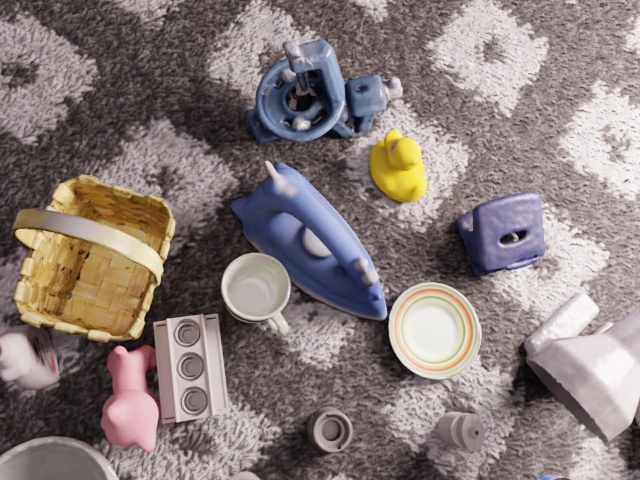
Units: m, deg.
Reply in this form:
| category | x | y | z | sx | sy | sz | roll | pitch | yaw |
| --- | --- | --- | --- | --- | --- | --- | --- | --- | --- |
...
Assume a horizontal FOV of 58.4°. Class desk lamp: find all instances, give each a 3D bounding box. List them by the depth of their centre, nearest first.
| category | x | y | z | sx | sy | sz | roll | pitch | yaw |
| --- | --- | --- | --- | --- | --- | --- | --- | --- | --- |
| desk lamp | 0.342 | 0.143 | 0.714 | 0.203 | 0.213 | 0.118 | -39 | 84 | -15 |

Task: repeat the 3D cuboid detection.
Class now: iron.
| category | x | y | z | sx | sy | sz | roll | pitch | yaw |
| --- | --- | --- | --- | --- | --- | --- | --- | --- | --- |
| iron | 0.007 | 0.003 | 0.738 | 0.258 | 0.141 | 0.119 | 43 | 74 | 4 |

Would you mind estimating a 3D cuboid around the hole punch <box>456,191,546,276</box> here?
| category | x | y | z | sx | sy | sz | roll | pitch | yaw |
| --- | --- | --- | --- | --- | --- | --- | --- | --- | --- |
| hole punch | 0.262 | -0.008 | 0.804 | 0.109 | 0.091 | 0.101 | -15 | 78 | -11 |

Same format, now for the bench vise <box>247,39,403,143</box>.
| category | x | y | z | sx | sy | sz | roll | pitch | yaw |
| --- | --- | --- | --- | --- | --- | --- | --- | --- | --- |
| bench vise | 0.007 | -0.209 | 0.751 | 0.208 | 0.219 | 0.121 | -28 | 81 | -14 |

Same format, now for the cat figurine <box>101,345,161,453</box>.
| category | x | y | z | sx | sy | sz | roll | pitch | yaw |
| --- | --- | --- | --- | --- | --- | --- | --- | --- | --- |
| cat figurine | -0.224 | 0.185 | 0.671 | 0.067 | 0.117 | 0.128 | -9 | 77 | -10 |

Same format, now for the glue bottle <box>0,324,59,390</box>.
| category | x | y | z | sx | sy | sz | roll | pitch | yaw |
| --- | --- | --- | --- | --- | --- | --- | --- | --- | --- |
| glue bottle | -0.339 | 0.128 | 0.639 | 0.037 | 0.173 | 0.078 | -22 | 80 | -13 |

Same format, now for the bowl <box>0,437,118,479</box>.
| category | x | y | z | sx | sy | sz | roll | pitch | yaw |
| --- | --- | --- | --- | --- | --- | --- | --- | --- | --- |
| bowl | -0.303 | 0.308 | 0.650 | 0.167 | 0.074 | 0.167 | 2 | 76 | -8 |

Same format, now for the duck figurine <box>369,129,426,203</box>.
| category | x | y | z | sx | sy | sz | roll | pitch | yaw |
| --- | --- | --- | --- | --- | --- | --- | --- | --- | --- |
| duck figurine | 0.118 | -0.108 | 0.811 | 0.077 | 0.086 | 0.104 | -28 | 81 | -14 |

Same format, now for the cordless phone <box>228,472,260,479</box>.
| category | x | y | z | sx | sy | sz | roll | pitch | yaw |
| --- | --- | --- | --- | --- | --- | --- | --- | --- | --- |
| cordless phone | -0.108 | 0.333 | 0.615 | 0.148 | 0.185 | 0.094 | -37 | 83 | -15 |

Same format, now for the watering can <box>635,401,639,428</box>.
| category | x | y | z | sx | sy | sz | roll | pitch | yaw |
| --- | --- | --- | --- | --- | --- | --- | --- | --- | --- |
| watering can | 0.505 | 0.212 | 0.730 | 0.101 | 0.194 | 0.173 | -3 | 76 | -9 |
